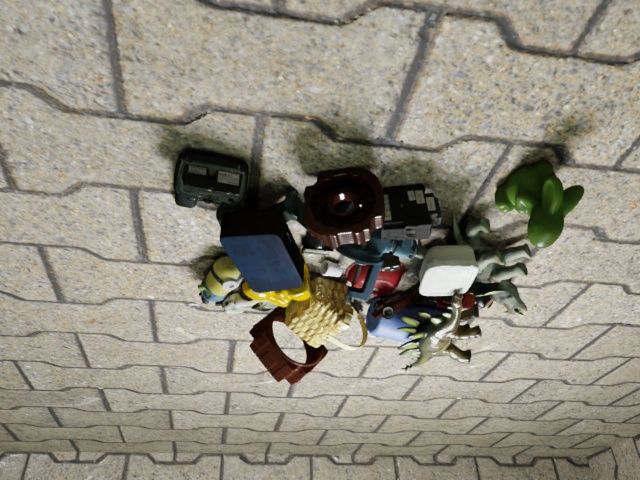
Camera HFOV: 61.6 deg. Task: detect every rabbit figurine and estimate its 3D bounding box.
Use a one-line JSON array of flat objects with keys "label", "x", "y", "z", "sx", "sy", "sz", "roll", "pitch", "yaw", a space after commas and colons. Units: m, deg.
[{"label": "rabbit figurine", "x": -0.112, "y": 0.110, "z": 1.386, "sx": 0.173, "sy": 0.122, "sz": 0.162, "roll": -12, "pitch": 163, "yaw": -2}, {"label": "rabbit figurine", "x": 0.466, "y": -0.068, "z": 1.110, "sx": 0.121, "sy": 0.170, "sz": 0.159, "roll": 12, "pitch": 143, "yaw": -20}]

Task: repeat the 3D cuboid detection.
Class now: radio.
[{"label": "radio", "x": -0.119, "y": 0.027, "z": 1.176, "sx": 0.131, "sy": 0.073, "sz": 0.229, "roll": -7, "pitch": 144, "yaw": 12}]

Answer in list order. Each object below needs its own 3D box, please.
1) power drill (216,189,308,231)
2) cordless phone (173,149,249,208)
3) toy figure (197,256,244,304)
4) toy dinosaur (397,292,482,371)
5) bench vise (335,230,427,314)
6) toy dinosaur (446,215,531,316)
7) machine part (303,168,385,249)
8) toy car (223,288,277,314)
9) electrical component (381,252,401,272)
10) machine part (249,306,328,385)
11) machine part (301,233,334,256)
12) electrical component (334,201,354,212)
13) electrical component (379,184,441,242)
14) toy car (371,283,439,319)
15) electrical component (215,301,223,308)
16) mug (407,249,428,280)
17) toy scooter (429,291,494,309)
[{"label": "power drill", "x": -0.108, "y": -0.028, "z": 1.225, "sx": 0.207, "sy": 0.086, "sz": 0.231, "roll": -15, "pitch": 141, "yaw": 29}, {"label": "cordless phone", "x": -0.234, "y": -0.102, "z": 1.120, "sx": 0.146, "sy": 0.089, "sz": 0.184, "roll": 9, "pitch": 154, "yaw": -17}, {"label": "toy figure", "x": -0.262, "y": 0.107, "z": 1.395, "sx": 0.089, "sy": 0.082, "sz": 0.180, "roll": 45, "pitch": 139, "yaw": -8}, {"label": "toy dinosaur", "x": 0.308, "y": 0.264, "z": 1.443, "sx": 0.199, "sy": 0.105, "sz": 0.470, "roll": 5, "pitch": 143, "yaw": 4}, {"label": "bench vise", "x": 0.125, "y": 0.048, "z": 1.260, "sx": 0.224, "sy": 0.129, "sz": 0.240, "roll": 15, "pitch": 106, "yaw": -12}, {"label": "toy dinosaur", "x": 0.386, "y": 0.050, "z": 1.330, "sx": 0.404, "sy": 0.131, "sz": 0.192, "roll": 32, "pitch": 137, "yaw": -28}, {"label": "machine part", "x": 0.050, "y": -0.066, "z": 1.094, "sx": 0.179, "sy": 0.179, "sz": 0.056, "roll": -8, "pitch": 148, "yaw": 8}, {"label": "toy car", "x": -0.174, "y": 0.167, "z": 1.471, "sx": 0.201, "sy": 0.056, "sz": 0.073, "roll": 4, "pitch": 150, "yaw": -47}, {"label": "electrical component", "x": 0.180, "y": 0.051, "z": 1.355, "sx": 0.094, "sy": 0.063, "sz": 0.021, "roll": -11, "pitch": 144, "yaw": 10}, {"label": "machine part", "x": -0.086, "y": 0.289, "z": 1.533, "sx": 0.087, "sy": 0.201, "sz": 0.201, "roll": -43, "pitch": 173, "yaw": 34}, {"label": "machine part", "x": -0.003, "y": -0.004, "z": 1.292, "sx": 0.084, "sy": 0.039, "sz": 0.138, "roll": 9, "pitch": 146, "yaw": -2}, {"label": "electrical component", "x": 0.061, "y": -0.056, "z": 1.173, "sx": 0.119, "sy": 0.048, "sz": 0.074, "roll": 15, "pitch": 155, "yaw": 29}, {"label": "electrical component", "x": 0.191, "y": -0.058, "z": 1.157, "sx": 0.134, "sy": 0.115, "sz": 0.058, "roll": -3, "pitch": 147, "yaw": 4}, {"label": "toy car", "x": 0.229, "y": 0.154, "z": 1.435, "sx": 0.202, "sy": 0.089, "sz": 0.053, "roll": -22, "pitch": 100, "yaw": -5}, {"label": "electrical component", "x": -0.246, "y": 0.173, "z": 1.526, "sx": 0.102, "sy": 0.045, "sz": 0.078, "roll": 5, "pitch": 173, "yaw": -7}, {"label": "mug", "x": 0.288, "y": 0.079, "z": 1.390, "sx": 0.109, "sy": 0.081, "sz": 0.107, "roll": -31, "pitch": 148, "yaw": 33}, {"label": "toy scooter", "x": 0.388, "y": 0.159, "z": 1.509, "sx": 0.184, "sy": 0.075, "sz": 0.135, "roll": 4, "pitch": 172, "yaw": -33}]
